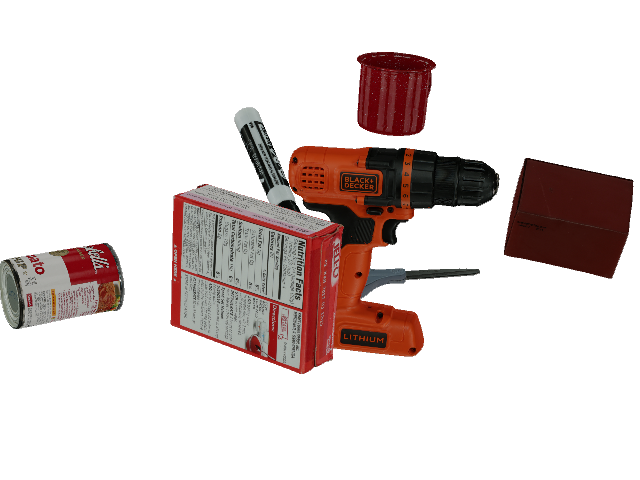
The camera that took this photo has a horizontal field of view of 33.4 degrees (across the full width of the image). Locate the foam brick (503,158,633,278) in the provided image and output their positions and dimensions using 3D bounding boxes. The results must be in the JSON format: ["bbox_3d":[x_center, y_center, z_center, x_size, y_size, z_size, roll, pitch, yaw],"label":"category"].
[{"bbox_3d":[0.173,-0.016,0.744,0.078,0.051,0.053,13,-37,7],"label":"foam brick"}]

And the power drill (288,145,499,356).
[{"bbox_3d":[0.061,0.008,0.958,0.184,0.188,0.057,6,18,11],"label":"power drill"}]

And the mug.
[{"bbox_3d":[0.094,-0.177,1.276,0.093,0.081,0.117,20,28,34],"label":"mug"}]

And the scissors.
[{"bbox_3d":[0.076,0.047,1.178,0.202,0.016,0.096,3,23,5],"label":"scissors"}]

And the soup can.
[{"bbox_3d":[-0.248,0.043,1.020,0.102,0.068,0.069,-10,5,-31],"label":"soup can"}]

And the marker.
[{"bbox_3d":[-0.034,-0.046,0.740,0.020,0.121,0.020,-15,-37,-12],"label":"marker"}]

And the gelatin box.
[{"bbox_3d":[-0.033,0.018,0.535,0.089,0.073,0.030,16,24,30],"label":"gelatin box"}]
